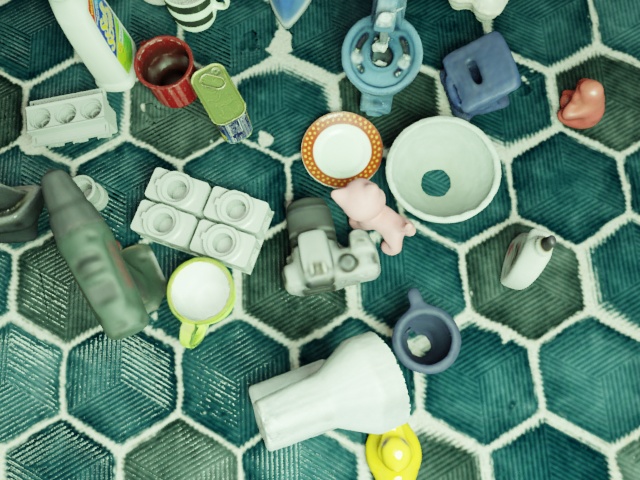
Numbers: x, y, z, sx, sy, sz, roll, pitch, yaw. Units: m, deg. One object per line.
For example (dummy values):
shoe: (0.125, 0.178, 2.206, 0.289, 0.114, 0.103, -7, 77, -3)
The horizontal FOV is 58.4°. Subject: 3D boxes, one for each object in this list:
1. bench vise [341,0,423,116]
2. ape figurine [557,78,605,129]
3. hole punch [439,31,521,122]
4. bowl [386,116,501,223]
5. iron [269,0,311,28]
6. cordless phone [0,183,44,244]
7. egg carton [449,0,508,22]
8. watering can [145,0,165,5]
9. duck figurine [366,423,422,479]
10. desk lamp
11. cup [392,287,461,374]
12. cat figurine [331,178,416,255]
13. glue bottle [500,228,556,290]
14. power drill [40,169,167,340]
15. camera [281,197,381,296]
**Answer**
bench vise: (0.086, -0.317, 0.849, 0.121, 0.220, 0.207, -10, 76, 1)
ape figurine: (0.404, -0.215, 0.876, 0.078, 0.092, 0.076, -36, 77, -6)
hole punch: (0.247, -0.252, 0.893, 0.101, 0.091, 0.108, -18, 76, -2)
bowl: (0.182, -0.097, 0.867, 0.167, 0.075, 0.167, -1, 77, 2)
iron: (-0.048, -0.500, 0.939, 0.118, 0.141, 0.258, 3, 77, 4)
cordless phone: (-0.507, -0.056, 0.831, 0.147, 0.185, 0.094, -11, 76, 0)
egg carton: (0.278, -0.440, 0.947, 0.107, 0.069, 0.150, 29, 80, 9)
watering can: (-0.276, -0.484, 0.918, 0.173, 0.194, 0.101, -43, 78, -7)
duck figurine: (0.101, 0.291, 0.772, 0.077, 0.086, 0.104, -5, 76, 2)
desk lamp: (0.003, 0.206, 0.731, 0.203, 0.213, 0.118, -21, 76, -2)
cup: (0.140, 0.129, 0.804, 0.091, 0.095, 0.118, -14, 76, -1)
cat figurine: (0.081, -0.043, 0.836, 0.127, 0.118, 0.067, 34, 80, 10)
glue bottle: (0.290, 0.019, 0.784, 0.037, 0.173, 0.078, 14, 78, 6)
power drill: (-0.288, 0.031, 0.788, 0.075, 0.208, 0.229, -28, 77, -4)
camera: (0.008, 0.003, 0.837, 0.143, 0.101, 0.137, -12, 76, 0)
